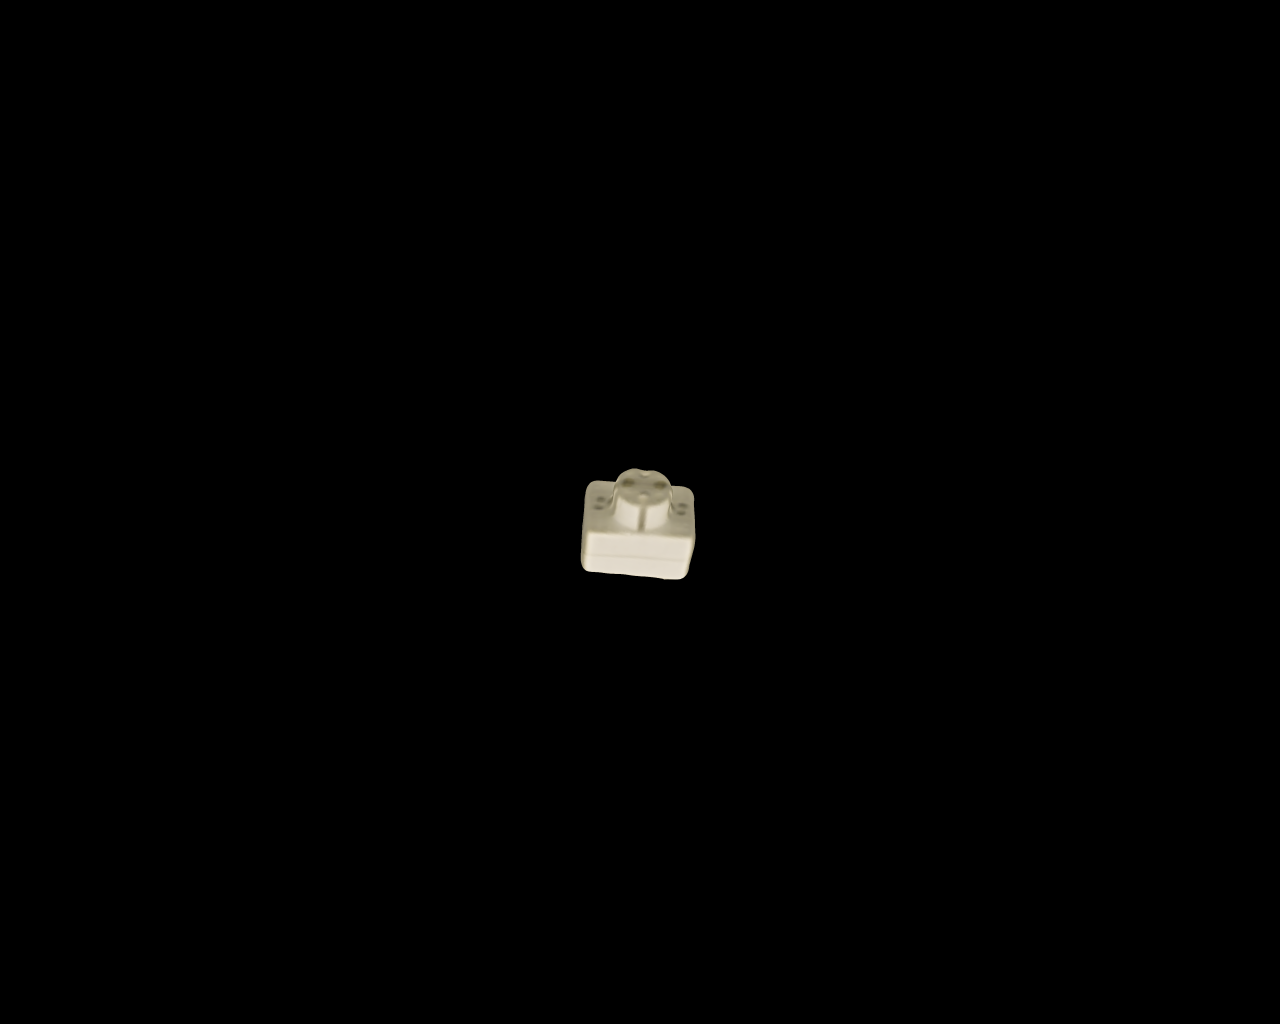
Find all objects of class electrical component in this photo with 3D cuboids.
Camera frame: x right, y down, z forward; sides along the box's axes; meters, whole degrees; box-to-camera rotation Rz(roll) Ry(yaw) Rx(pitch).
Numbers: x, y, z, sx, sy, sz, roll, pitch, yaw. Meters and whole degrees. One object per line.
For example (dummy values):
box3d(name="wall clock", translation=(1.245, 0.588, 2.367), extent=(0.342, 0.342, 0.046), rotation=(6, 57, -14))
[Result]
box3d(name="electrical component", translation=(0.001, -0.003, 0.650), extent=(0.066, 0.076, 0.047), rotation=(4, 44, -4))
